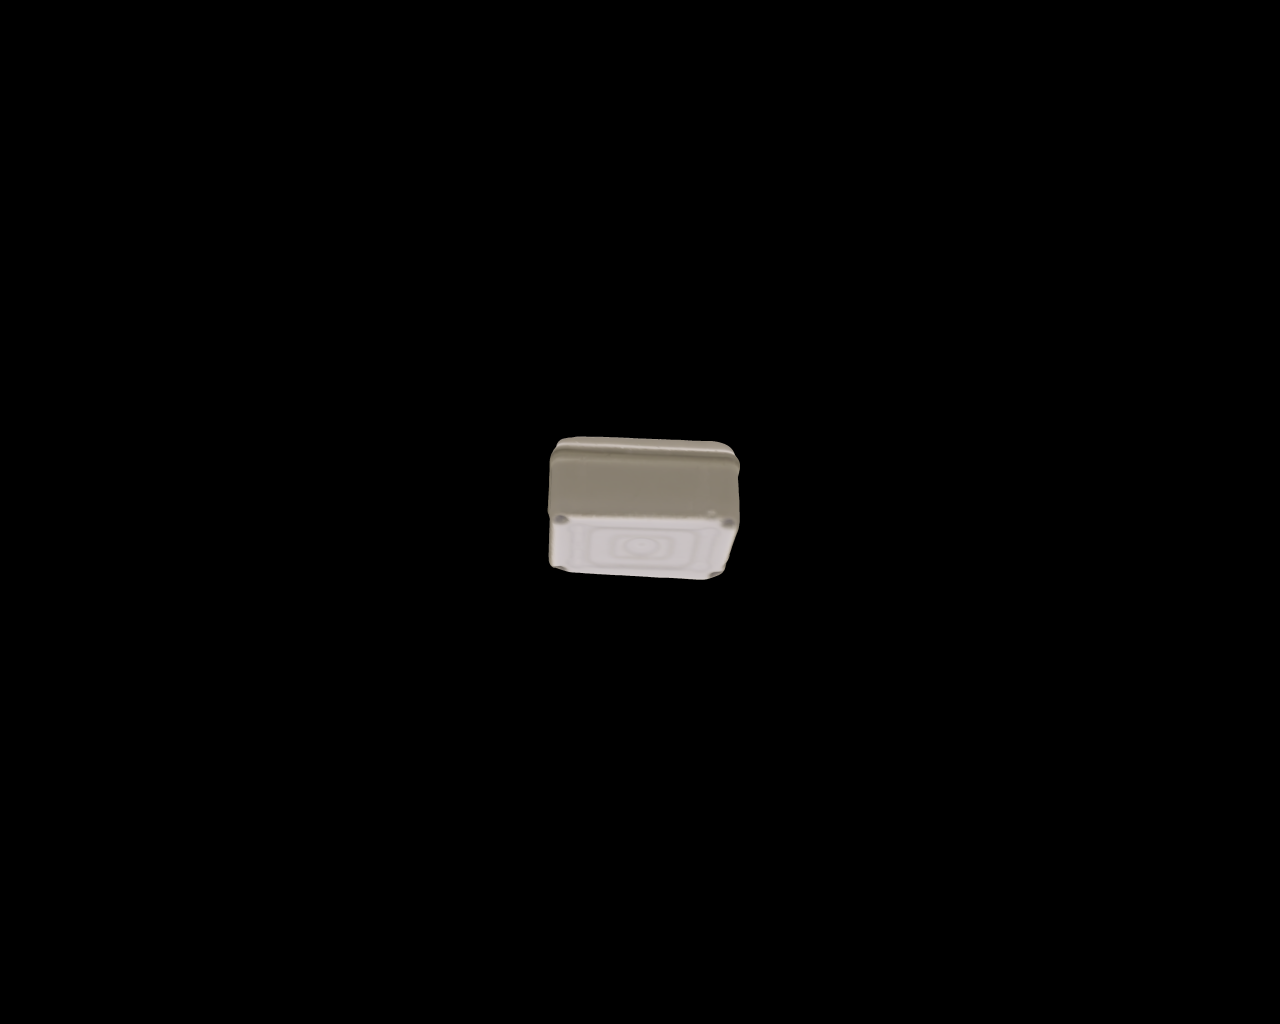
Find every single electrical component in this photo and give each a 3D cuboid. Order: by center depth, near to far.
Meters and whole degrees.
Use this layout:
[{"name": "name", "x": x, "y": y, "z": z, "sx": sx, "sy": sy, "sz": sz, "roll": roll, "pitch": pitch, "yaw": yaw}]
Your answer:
[{"name": "electrical component", "x": 0.001, "y": -0.003, "z": 0.650, "sx": 0.113, "sy": 0.057, "sz": 0.078, "roll": 3, "pitch": -32, "yaw": -5}]
